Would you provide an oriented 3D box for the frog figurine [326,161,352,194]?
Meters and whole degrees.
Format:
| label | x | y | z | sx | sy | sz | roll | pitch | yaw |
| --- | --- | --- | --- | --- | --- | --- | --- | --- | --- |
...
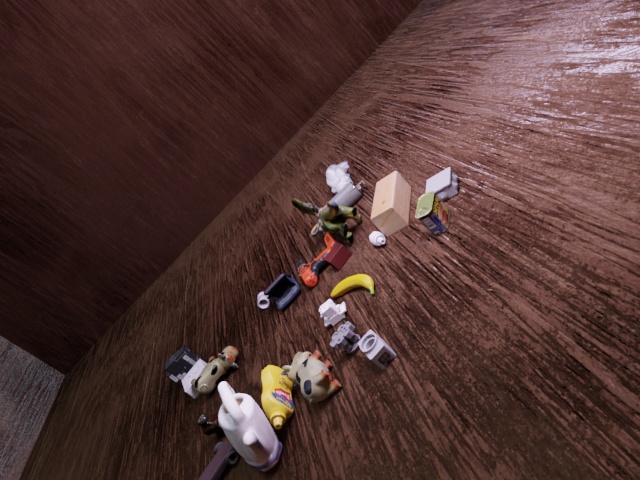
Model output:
| label | x | y | z | sx | sy | sz | roll | pitch | yaw |
| --- | --- | --- | --- | --- | --- | --- | --- | --- | --- |
| frog figurine | 0.081 | -0.240 | 2.146 | 0.134 | 0.122 | 0.163 | 107 | 173 | -48 |

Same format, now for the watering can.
| label | x | y | z | sx | sy | sz | roll | pitch | yaw |
| --- | --- | --- | --- | --- | --- | --- | --- | --- | --- |
| watering can | -0.172 | 0.474 | 1.260 | 0.105 | 0.222 | 0.349 | -33 | 19 | -14 |

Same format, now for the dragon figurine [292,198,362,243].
| label | x | y | z | sx | sy | sz | roll | pitch | yaw |
| --- | --- | --- | --- | --- | --- | --- | --- | --- | --- |
| dragon figurine | 0.005 | -0.090 | 1.797 | 0.244 | 0.404 | 0.123 | 16 | 77 | 24 |
